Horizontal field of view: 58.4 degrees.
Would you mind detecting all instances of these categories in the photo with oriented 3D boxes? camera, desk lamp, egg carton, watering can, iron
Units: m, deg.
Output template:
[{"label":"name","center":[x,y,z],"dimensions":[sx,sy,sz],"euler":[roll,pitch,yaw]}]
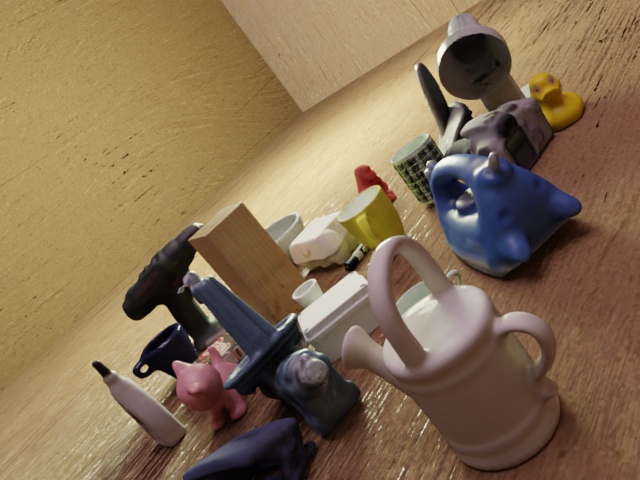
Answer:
[{"label":"camera","center":[0.265,-0.153,0.899],"dimensions":[0.143,0.101,0.136],"euler":[-47,18,-27]},{"label":"desk lamp","center":[0.295,-0.297,1.021],"dimensions":[0.117,0.214,0.203],"euler":[-29,19,28]},{"label":"egg carton","center":[0.010,0.004,1.075],"dimensions":[0.150,0.069,0.107],"euler":[-16,28,53]},{"label":"watering can","center":[0.093,0.085,0.459],"dimensions":[0.172,0.194,0.101],"euler":[-32,18,21]},{"label":"iron","center":[0.190,-0.053,0.717],"dimensions":[0.119,0.141,0.257],"euler":[-41,17,-8]}]

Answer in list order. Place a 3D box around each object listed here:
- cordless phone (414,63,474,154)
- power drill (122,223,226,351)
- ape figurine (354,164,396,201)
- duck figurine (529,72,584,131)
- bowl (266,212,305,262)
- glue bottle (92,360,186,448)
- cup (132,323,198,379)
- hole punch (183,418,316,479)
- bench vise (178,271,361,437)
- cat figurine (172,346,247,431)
[{"label":"cordless phone","center":[0.225,-0.238,1.061],"dimensions":[0.094,0.185,0.147],"euler":[-34,17,13]},{"label":"power drill","center":[-0.261,0.106,1.128],"dimensions":[0.229,0.209,0.075],"euler":[-37,17,5]},{"label":"ape figurine","center":[0.102,-0.111,1.149],"dimensions":[0.076,0.092,0.078],"euler":[-25,21,38]},{"label":"duck figurine","center":[0.366,-0.229,0.916],"dimensions":[0.077,0.086,0.104],"euler":[-32,17,19]},{"label":"bowl","center":[-0.090,0.019,1.237],"dimensions":[0.167,0.075,0.167],"euler":[-35,17,12]},{"label":"glue bottle","center":[-0.280,0.243,0.865],"dimensions":[0.078,0.173,0.037],"euler":[-17,27,51]},{"label":"cup","center":[-0.270,0.222,1.037],"dimensions":[0.118,0.095,0.091],"euler":[-47,19,-27]},{"label":"hole punch","center":[-0.075,0.232,0.604],"dimensions":[0.108,0.091,0.101],"euler":[-29,19,29]},{"label":"bench vise","center":[-0.058,0.112,0.660],"dimensions":[0.206,0.220,0.122],"euler":[-20,24,46]},{"label":"cat figurine","center":[-0.156,0.201,0.812],"dimensions":[0.067,0.118,0.128],"euler":[-32,18,20]}]
